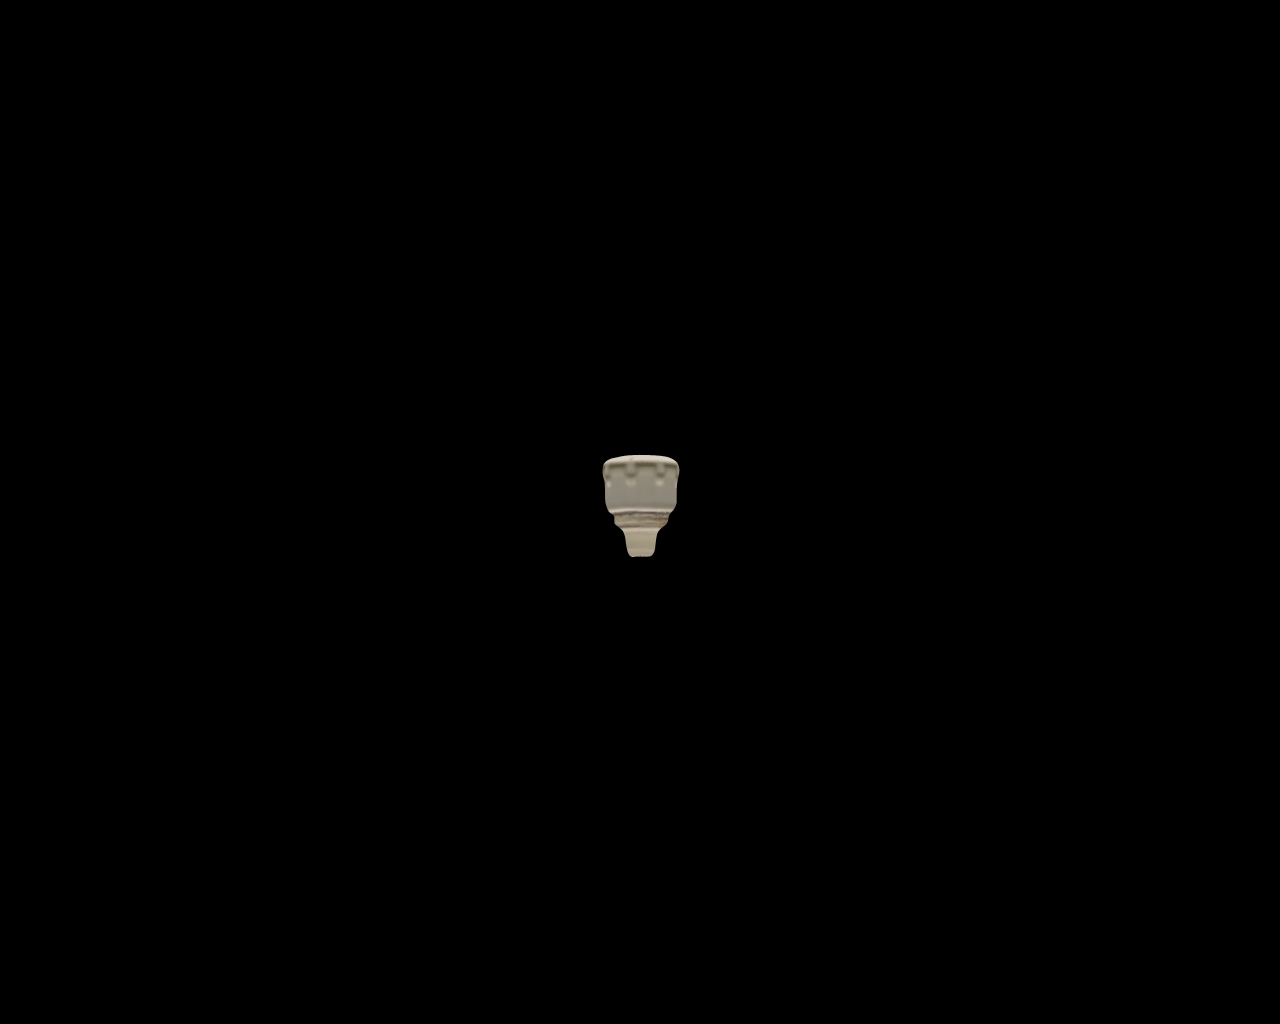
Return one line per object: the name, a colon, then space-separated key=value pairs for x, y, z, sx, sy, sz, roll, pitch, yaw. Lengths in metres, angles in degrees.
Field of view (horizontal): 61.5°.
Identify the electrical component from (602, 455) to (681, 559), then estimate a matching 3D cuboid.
electrical component: x=0.001 y=-0.003 z=0.650 sx=0.048 sy=0.062 sz=0.048 roll=0 pitch=-2 yaw=0
